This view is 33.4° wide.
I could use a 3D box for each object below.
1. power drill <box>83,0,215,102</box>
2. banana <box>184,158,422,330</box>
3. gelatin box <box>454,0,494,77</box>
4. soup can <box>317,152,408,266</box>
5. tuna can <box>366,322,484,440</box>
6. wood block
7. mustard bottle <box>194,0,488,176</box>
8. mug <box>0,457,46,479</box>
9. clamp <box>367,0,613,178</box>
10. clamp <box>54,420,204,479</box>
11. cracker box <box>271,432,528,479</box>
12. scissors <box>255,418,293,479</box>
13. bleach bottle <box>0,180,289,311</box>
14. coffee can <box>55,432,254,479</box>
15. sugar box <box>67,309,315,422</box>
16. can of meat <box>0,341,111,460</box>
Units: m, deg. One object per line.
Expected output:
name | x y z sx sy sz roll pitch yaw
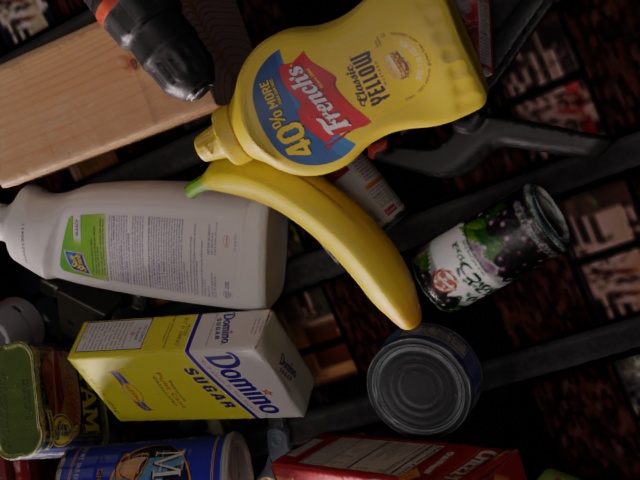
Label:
power drill | -0.079 -0.204 0.716 0.184 0.187 0.057 53 159 1
banana | -0.004 -0.013 0.743 0.198 0.037 0.070 33 139 13
gelatin box | 0.072 -0.144 0.730 0.089 0.030 0.073 -5 82 32
soup can | 0.008 -0.040 0.786 0.069 0.068 0.102 -39 89 27
tuna can | 0.080 0.109 0.819 0.086 0.033 0.086 6 107 21
wood block | -0.159 -0.117 0.821 0.206 0.090 0.091 -16 98 26
mustard bottle | 0.004 -0.095 0.690 0.192 0.058 0.096 -22 105 17
mug | -0.285 0.187 0.956 0.117 0.093 0.081 26 123 47
clamp | 0.109 -0.102 0.744 0.172 0.039 0.120 -11 85 26
clamp | -0.115 0.243 0.936 0.165 0.036 0.210 -42 91 19
cracker box | 0.073 0.233 0.794 0.214 0.071 0.164 -8 103 51
scissors | -0.017 0.175 0.889 0.096 0.016 0.202 16 111 16
bleach bottle | -0.153 -0.008 0.849 0.251 0.068 0.102 8 109 14
coffee can | -0.130 0.212 0.860 0.140 0.102 0.103 -6 103 7
sugar box | -0.102 0.103 0.851 0.176 0.048 0.093 -4 136 27
can of meat | -0.231 0.137 0.909 0.058 0.083 0.102 -17 74 26
